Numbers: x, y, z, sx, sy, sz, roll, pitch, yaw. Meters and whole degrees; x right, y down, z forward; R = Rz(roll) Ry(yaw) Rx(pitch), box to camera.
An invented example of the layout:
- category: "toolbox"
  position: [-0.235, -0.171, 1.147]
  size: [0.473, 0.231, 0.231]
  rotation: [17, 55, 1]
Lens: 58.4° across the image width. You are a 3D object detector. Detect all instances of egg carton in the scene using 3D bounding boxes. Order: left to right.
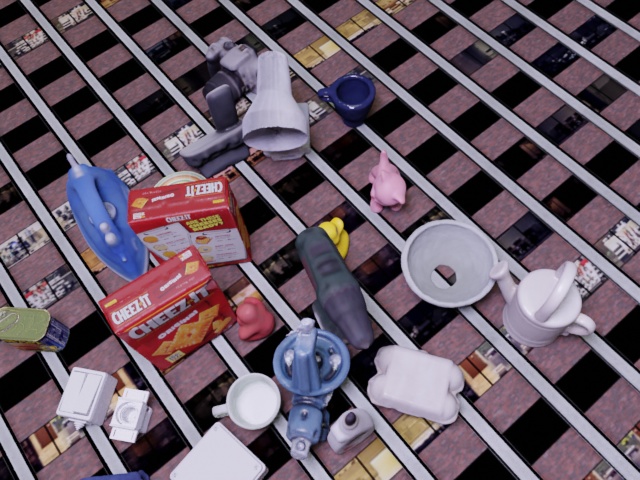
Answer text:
- category: "egg carton"
  position: [0.157, 0.234, 0.934]
  size: [0.150, 0.069, 0.107]
  rotation: [13, 65, 10]

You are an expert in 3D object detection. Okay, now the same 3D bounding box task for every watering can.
- category: "watering can"
  position: [0.356, 0.096, 0.919]
  size: [0.172, 0.194, 0.101]
  rotation: [10, 65, 9]

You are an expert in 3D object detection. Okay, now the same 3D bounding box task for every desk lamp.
- category: "desk lamp"
  position: [-0.081, -0.241, 1.105]
  size: [0.118, 0.214, 0.203]
  rotation: [-4, 63, 2]

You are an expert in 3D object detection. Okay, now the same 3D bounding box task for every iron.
- category: "iron"
  position: [-0.401, -0.042, 1.068]
  size: [0.119, 0.141, 0.258]
  rotation: [-30, 65, -11]

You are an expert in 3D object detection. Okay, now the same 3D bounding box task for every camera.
- category: "camera"
  position: [-0.201, -0.358, 1.235]
  size: [0.143, 0.101, 0.137]
  rotation: [35, 71, 19]

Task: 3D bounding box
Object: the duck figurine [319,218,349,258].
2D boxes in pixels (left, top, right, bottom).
- category: "duck figurine"
  position: [0.010, 0.004, 1.049]
  size: [0.077, 0.086, 0.105]
  rotation: [35, 71, 19]

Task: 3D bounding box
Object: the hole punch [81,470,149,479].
- category: "hole punch"
  position: [-0.312, 0.408, 0.866]
  size: [0.101, 0.091, 0.108]
  rotation: [-11, 63, -1]

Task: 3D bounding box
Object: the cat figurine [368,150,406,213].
- category: "cat figurine"
  position: [0.127, -0.109, 1.079]
  size: [0.067, 0.118, 0.128]
  rotation: [-4, 63, 2]

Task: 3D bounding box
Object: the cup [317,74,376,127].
- category: "cup"
  position: [0.055, -0.279, 1.181]
  size: [0.117, 0.095, 0.091]
  rotation: [2, 64, 5]

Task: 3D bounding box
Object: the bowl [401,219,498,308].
- category: "bowl"
  position: [0.226, 0.051, 1.017]
  size: [0.167, 0.075, 0.167]
  rotation: [-1, 63, 3]

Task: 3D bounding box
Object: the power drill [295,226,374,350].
- category: "power drill"
  position: [0.029, 0.099, 0.932]
  size: [0.075, 0.208, 0.229]
  rotation: [-23, 64, -7]

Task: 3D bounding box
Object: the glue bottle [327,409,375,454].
- category: "glue bottle"
  position: [0.046, 0.281, 0.860]
  size: [0.078, 0.173, 0.037]
  rotation: [-34, 66, -12]

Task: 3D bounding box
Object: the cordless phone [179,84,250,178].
- category: "cordless phone"
  position: [-0.216, -0.221, 1.120]
  size: [0.148, 0.185, 0.094]
  rotation: [-35, 66, -13]

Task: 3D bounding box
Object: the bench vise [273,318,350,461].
- category: "bench vise"
  position: [-0.007, 0.215, 0.870]
  size: [0.121, 0.220, 0.207]
  rotation: [-11, 63, -1]

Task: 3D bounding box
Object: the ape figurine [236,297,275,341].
- category: "ape figurine"
  position: [-0.119, 0.134, 0.989]
  size: [0.076, 0.092, 0.078]
  rotation: [23, 67, 14]
